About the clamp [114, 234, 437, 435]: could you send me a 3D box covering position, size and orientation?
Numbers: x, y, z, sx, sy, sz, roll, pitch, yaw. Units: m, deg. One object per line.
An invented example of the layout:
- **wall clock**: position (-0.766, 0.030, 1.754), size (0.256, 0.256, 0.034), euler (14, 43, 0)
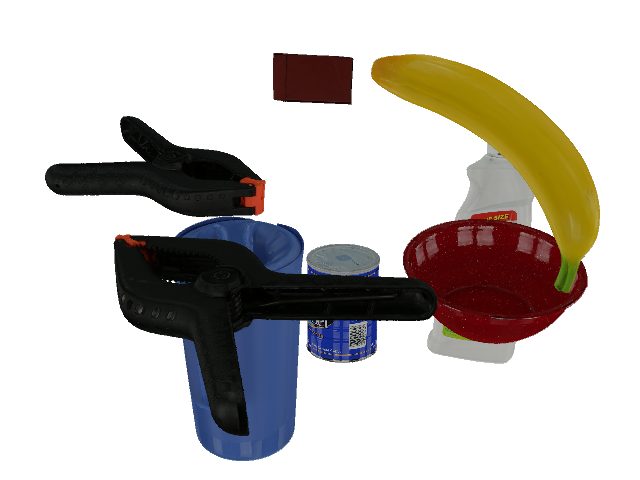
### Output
- **clamp**: position (-0.046, 0.034, 0.641), size (0.164, 0.036, 0.210), euler (-22, 32, -34)

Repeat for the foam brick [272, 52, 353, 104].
- **foam brick**: position (-0.009, -0.176, 1.161), size (0.078, 0.051, 0.053), euler (0, 11, -17)

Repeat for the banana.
- **banana**: position (0.117, -0.060, 0.686), size (0.070, 0.198, 0.037), euler (-41, -7, 11)

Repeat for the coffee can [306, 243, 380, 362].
- **coffee can**: position (0.031, 0.088, 1.513), size (0.103, 0.140, 0.103), euler (0, 21, 0)

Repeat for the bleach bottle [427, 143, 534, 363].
- **bleach bottle**: position (0.182, 0.007, 1.194), size (0.103, 0.251, 0.068), euler (8, 16, 15)

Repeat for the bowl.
- **bowl**: position (0.152, 0.043, 0.951), size (0.162, 0.055, 0.162), euler (2, 32, -1)

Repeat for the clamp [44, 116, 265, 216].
- **clamp**: position (-0.129, -0.050, 0.848), size (0.172, 0.039, 0.120), euler (19, 41, 28)

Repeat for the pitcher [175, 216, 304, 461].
- **pitcher**: position (-0.086, 0.110, 1.102), size (0.149, 0.243, 0.145), euler (-13, 30, -23)
